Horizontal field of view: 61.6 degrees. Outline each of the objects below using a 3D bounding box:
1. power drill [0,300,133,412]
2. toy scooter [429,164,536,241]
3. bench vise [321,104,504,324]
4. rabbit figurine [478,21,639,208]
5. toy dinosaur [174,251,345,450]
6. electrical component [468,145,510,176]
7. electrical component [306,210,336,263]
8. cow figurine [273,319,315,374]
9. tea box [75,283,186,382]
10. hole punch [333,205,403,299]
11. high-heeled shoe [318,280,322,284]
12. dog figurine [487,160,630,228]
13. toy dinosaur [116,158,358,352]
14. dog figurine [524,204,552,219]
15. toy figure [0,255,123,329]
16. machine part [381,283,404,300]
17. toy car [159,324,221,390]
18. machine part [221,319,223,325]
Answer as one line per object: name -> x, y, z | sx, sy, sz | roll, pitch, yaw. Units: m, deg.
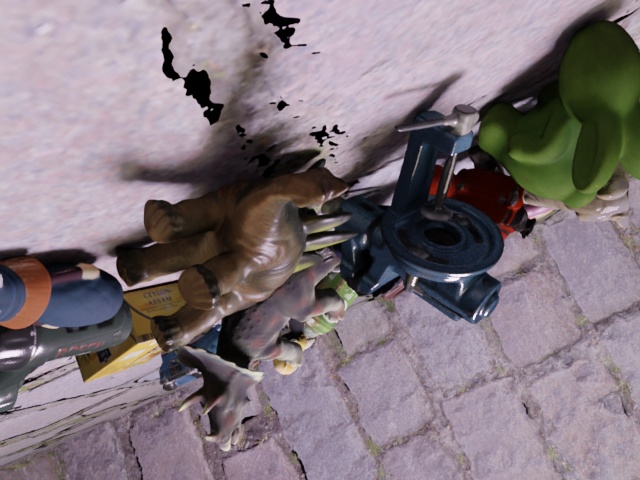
power drill -> -0.320, 0.115, 0.531 | 0.207, 0.086, 0.232 | -38, 166, 24
toy scooter -> 0.201, -0.041, 0.645 | 0.183, 0.075, 0.135 | 25, 175, -39
bench vise -> 0.096, -0.033, 0.541 | 0.129, 0.224, 0.240 | -21, 138, -28
rabbit figurine -> 0.239, -0.112, 0.506 | 0.121, 0.159, 0.170 | -13, 152, -6
toy dinosaur -> -0.065, 0.093, 0.766 | 0.404, 0.131, 0.192 | -57, 153, 5
electrical component -> 0.234, -0.111, 0.647 | 0.102, 0.078, 0.045 | -31, 137, 6
electrical component -> -0.001, -0.002, 0.658 | 0.021, 0.063, 0.094 | -25, 169, 3
cow figurine -> -0.055, 0.134, 0.900 | 0.098, 0.167, 0.068 | -28, 163, 22
tea box -> -0.245, 0.122, 0.707 | 0.170, 0.068, 0.098 | -32, 165, 37
hole punch -> 0.083, 0.009, 0.717 | 0.142, 0.092, 0.116 | -36, -173, -23
high-heeled shoe -> -0.043, 0.129, 1.032 | 0.249, 0.086, 0.145 | -41, 146, 7
dog figurine -> 0.279, -0.075, 0.673 | 0.191, 0.121, 0.172 | 0, -177, 27
toy dinosaur -> -0.080, 0.021, 0.515 | 0.198, 0.105, 0.471 | -22, 176, -30
dog figurine -> 0.367, -0.115, 0.805 | 0.219, 0.108, 0.191 | -32, 166, 21
toy figure -> -0.227, 0.045, 0.430 | 0.058, 0.064, 0.154 | 12, 177, 22
machine part -> 0.187, 0.033, 1.062 | 0.201, 0.087, 0.201 | -34, 168, 1
toy car -> -0.231, 0.188, 0.941 | 0.109, 0.103, 0.161 | -25, 180, 13
machine part -> -0.136, 0.170, 1.124 | 0.079, 0.079, 0.243 | -27, 168, 11
